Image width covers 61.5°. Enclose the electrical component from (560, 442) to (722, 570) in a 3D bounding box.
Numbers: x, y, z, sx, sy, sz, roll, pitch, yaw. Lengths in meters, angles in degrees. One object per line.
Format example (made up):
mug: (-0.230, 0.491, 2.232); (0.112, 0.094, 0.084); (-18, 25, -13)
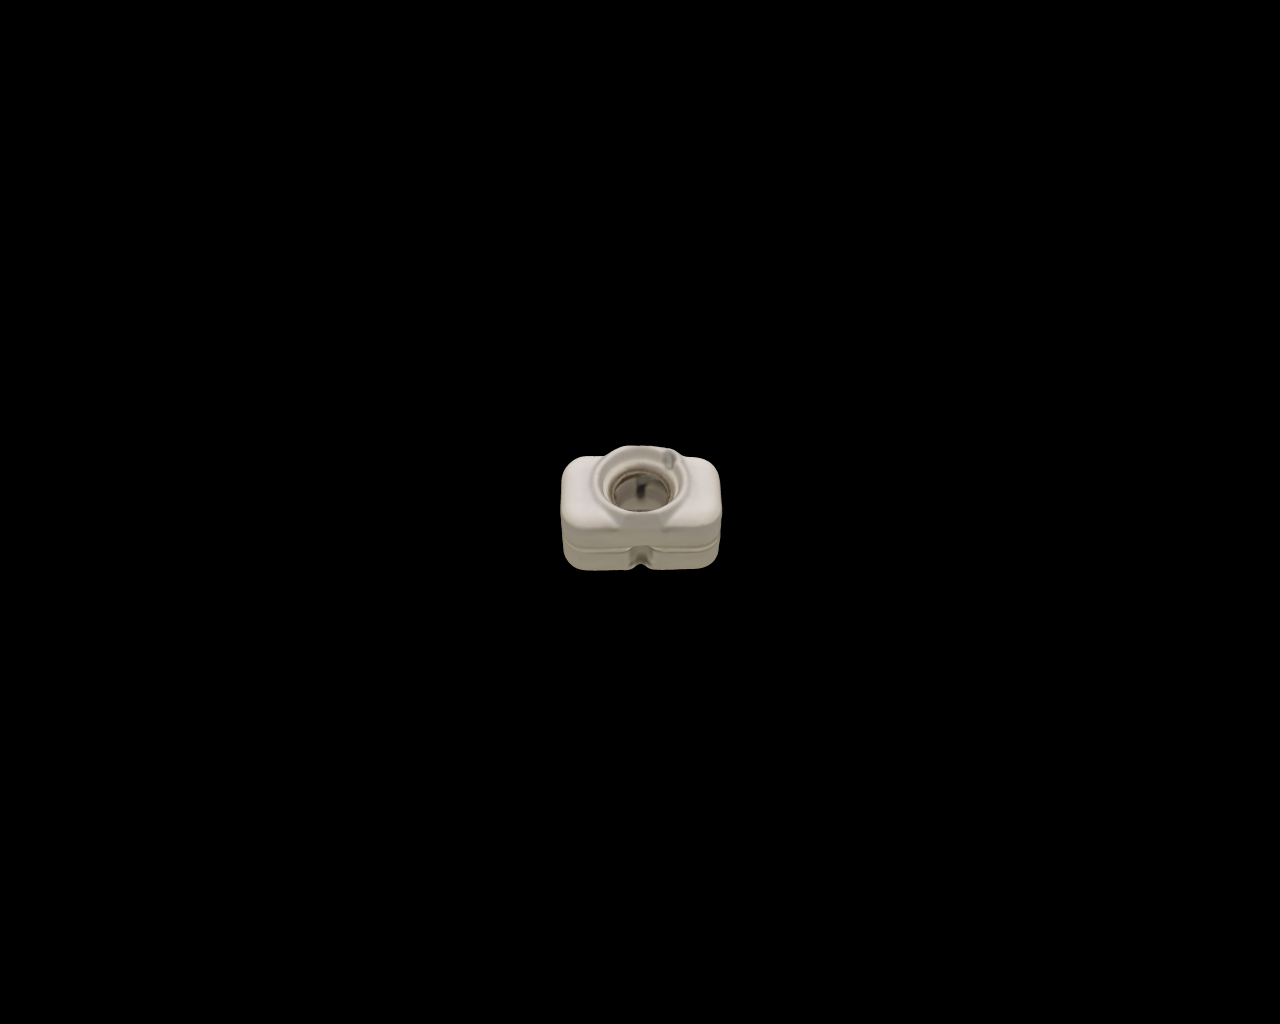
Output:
electrical component: (0.001, -0.003, 0.650); (0.095, 0.054, 0.059); (0, -37, 0)
